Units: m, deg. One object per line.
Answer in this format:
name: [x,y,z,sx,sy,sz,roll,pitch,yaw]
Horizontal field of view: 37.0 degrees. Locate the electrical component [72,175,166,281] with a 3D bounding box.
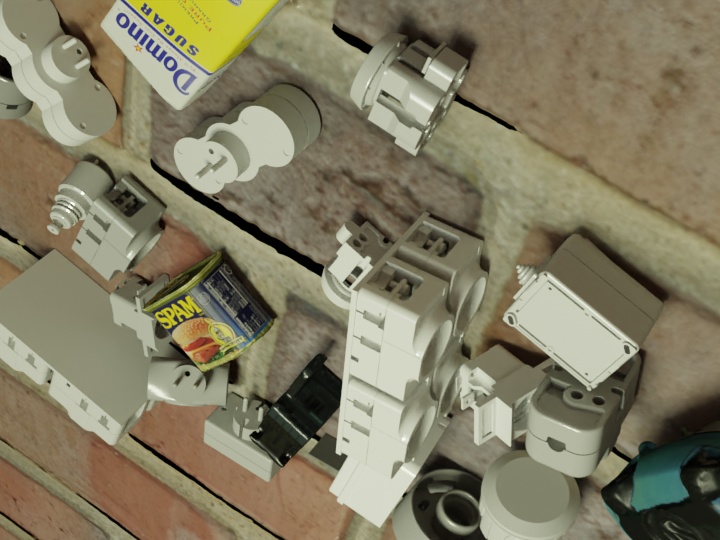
electrical component: [-0.222,-0.035,1.003,0.056,0.050,0.089,42,139,-1]

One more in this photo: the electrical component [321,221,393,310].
electrical component: [0.000,0.000,0.860,0.066,0.048,0.055,42,132,1]

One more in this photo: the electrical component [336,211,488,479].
electrical component: [0.040,0.064,0.835,0.060,0.105,0.186,26,137,20]

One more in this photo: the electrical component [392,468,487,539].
electrical component: [0.079,0.227,0.953,0.099,0.099,0.064,34,133,11]

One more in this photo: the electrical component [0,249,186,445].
electrical component: [-0.288,0.081,1.114,0.186,0.105,0.060,39,140,6]

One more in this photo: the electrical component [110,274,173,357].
electrical component: [-0.212,0.041,1.068,0.064,0.042,0.081,25,136,23]

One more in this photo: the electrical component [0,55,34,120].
electrical component: [-0.315,-0.171,0.962,0.055,0.055,0.047,42,136,1]

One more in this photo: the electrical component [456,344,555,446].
electrical component: [0.112,0.094,0.831,0.064,0.081,0.042,40,145,40]

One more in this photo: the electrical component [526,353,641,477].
electrical component: [0.160,0.099,0.775,0.054,0.095,0.059,21,135,25]

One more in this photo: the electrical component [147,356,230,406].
electrical component: [-0.168,0.110,1.047,0.077,0.044,0.079,5,179,-5]

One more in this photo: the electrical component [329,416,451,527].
electrical component: [0.025,0.165,0.955,0.057,0.078,0.113,33,139,7]

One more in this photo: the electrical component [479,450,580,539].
electrical component: [0.138,0.194,0.888,0.080,0.080,0.051,28,142,18]

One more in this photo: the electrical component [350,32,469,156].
electrical component: [0.031,-0.122,0.721,0.057,0.058,0.078,34,139,7]

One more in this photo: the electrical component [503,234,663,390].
electrical component: [0.151,0.022,0.744,0.096,0.061,0.061,40,140,5]

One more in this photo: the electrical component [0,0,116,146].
electrical component: [-0.253,-0.175,0.908,0.074,0.052,0.138,-13,115,44]

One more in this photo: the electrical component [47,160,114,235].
electrical component: [-0.262,-0.065,0.995,0.040,0.078,0.040,22,149,14]

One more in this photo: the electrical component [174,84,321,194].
electrical component: [-0.099,-0.092,0.838,0.138,0.073,0.052,-15,114,45]

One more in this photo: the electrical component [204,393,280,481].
electrical component: [-0.109,0.156,1.079,0.083,0.047,0.075,28,137,17]
